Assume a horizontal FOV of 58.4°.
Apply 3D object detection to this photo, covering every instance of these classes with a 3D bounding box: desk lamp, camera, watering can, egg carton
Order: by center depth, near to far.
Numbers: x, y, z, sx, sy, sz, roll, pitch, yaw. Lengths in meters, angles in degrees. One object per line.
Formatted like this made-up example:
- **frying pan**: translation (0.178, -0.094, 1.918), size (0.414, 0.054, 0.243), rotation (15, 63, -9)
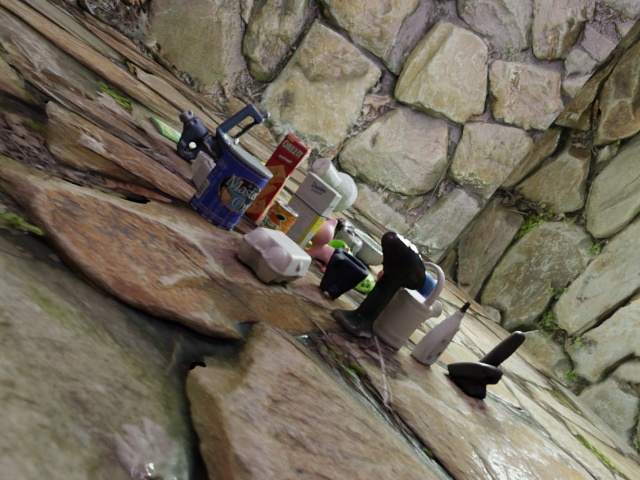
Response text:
- **egg carton**: translation (-0.082, 0.032, 1.056), size (0.107, 0.069, 0.151), rotation (41, 9, 17)
- **watering can**: translation (0.198, 0.134, 1.244), size (0.100, 0.194, 0.173), rotation (43, 10, 28)
- **desk lamp**: translation (-0.010, -0.126, 1.648), size (0.117, 0.213, 0.204), rotation (44, 11, 32)
- **camera**: translation (0.076, -0.002, 1.734), size (0.142, 0.100, 0.137), rotation (43, 10, 28)

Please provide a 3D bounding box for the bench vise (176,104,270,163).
- **bench vise**: translation (-0.239, -0.265, 1.427), size (0.208, 0.219, 0.121), rotation (32, 11, -34)

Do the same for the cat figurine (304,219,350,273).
- **cat figurine**: translation (0.013, 0.005, 1.400), size (0.128, 0.117, 0.067), rotation (38, 9, -1)

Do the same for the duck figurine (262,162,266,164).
- **duck figurine**: translation (-0.181, -0.188, 1.695), size (0.105, 0.086, 0.077), rotation (31, 11, -38)

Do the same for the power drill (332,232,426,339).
- **power drill**: translation (0.122, 0.091, 1.120), size (0.075, 0.208, 0.230), rotation (43, 10, 29)

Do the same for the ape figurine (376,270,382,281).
- **ape figurine**: translation (0.227, 0.112, 1.786), size (0.077, 0.092, 0.076), rotation (43, 10, 27)

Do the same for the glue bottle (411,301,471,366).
- **glue bottle**: translation (0.280, 0.205, 1.280), size (0.037, 0.173, 0.078), rotation (45, 11, 37)

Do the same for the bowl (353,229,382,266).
- **bowl**: translation (0.153, 0.037, 1.922), size (0.167, 0.074, 0.167), rotation (37, 9, -7)

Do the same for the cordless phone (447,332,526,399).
- **cordless phone**: translation (0.400, 0.277, 1.356), size (0.094, 0.185, 0.148), rotation (44, 11, 35)

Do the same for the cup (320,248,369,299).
- **cup**: translation (0.038, 0.076, 1.223), size (0.091, 0.095, 0.118), rotation (44, 11, 31)

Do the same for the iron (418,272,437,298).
- **iron**: translation (0.248, 0.132, 1.616), size (0.259, 0.141, 0.118), rotation (29, 13, -45)
